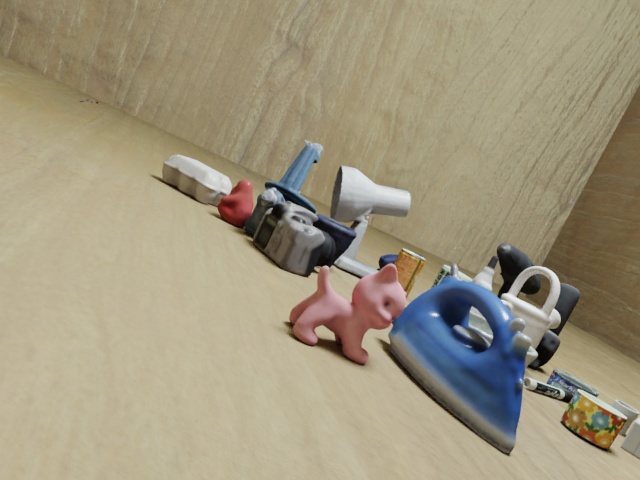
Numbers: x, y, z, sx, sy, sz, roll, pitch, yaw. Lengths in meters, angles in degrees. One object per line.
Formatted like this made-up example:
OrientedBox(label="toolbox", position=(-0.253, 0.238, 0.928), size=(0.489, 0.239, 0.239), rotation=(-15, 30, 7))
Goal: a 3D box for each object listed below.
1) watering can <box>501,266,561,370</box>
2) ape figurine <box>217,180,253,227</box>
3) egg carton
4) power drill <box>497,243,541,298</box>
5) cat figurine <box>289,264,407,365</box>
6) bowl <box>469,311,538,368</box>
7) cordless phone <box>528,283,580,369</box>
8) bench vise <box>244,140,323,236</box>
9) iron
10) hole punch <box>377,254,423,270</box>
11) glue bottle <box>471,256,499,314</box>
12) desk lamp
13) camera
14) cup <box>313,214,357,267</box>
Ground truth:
OrientedBox(label="watering can", position=(0.387, 0.142, 1.087), size=(0.100, 0.194, 0.173), rotation=(31, 8, 34))
OrientedBox(label="ape figurine", position=(-0.161, -0.077, 1.145), size=(0.078, 0.092, 0.075), rotation=(21, 9, -39))
OrientedBox(label="egg carton", position=(-0.267, -0.131, 1.251), size=(0.150, 0.069, 0.107), rotation=(28, 7, 19))
OrientedBox(label="power drill", position=(0.432, 0.123, 1.337), size=(0.075, 0.208, 0.231), rotation=(32, 9, 41))
OrientedBox(label="cat figurine", position=(0.043, 0.072, 0.661), size=(0.128, 0.118, 0.067), rotation=(24, 7, -20))
OrientedBox(label="bowl", position=(0.241, 0.164, 0.883), size=(0.167, 0.075, 0.167), rotation=(26, 7, -3))
OrientedBox(label="cordless phone", position=(0.444, 0.160, 1.198), size=(0.147, 0.185, 0.094), rotation=(28, 7, 15))
OrientedBox(label="bench vise", position=(-0.052, -0.096, 1.148), size=(0.121, 0.220, 0.207), rotation=(25, 7, -6))
OrientedBox(label="iron", position=(0.187, 0.125, 0.697), size=(0.119, 0.141, 0.257), rotation=(23, 7, -22))
OrientedBox(label="hole punch", position=(0.196, 0.062, 1.424), size=(0.101, 0.091, 0.109), rotation=(27, 7, 5))
OrientedBox(label="glue bottle", position=(0.318, 0.110, 1.161), size=(0.037, 0.173, 0.078), rotation=(25, 7, -12))
OrientedBox(label="desk lamp", position=(0.095, -0.035, 1.263), size=(0.203, 0.213, 0.118), rotation=(25, 7, -10))
OrientedBox(label="camera", position=(-0.028, -0.001, 1.025), size=(0.137, 0.101, 0.142), rotation=(21, 8, -35))
OrientedBox(label="cup", position=(0.011, 0.004, 1.153), size=(0.092, 0.095, 0.117), rotation=(24, 7, -20))
